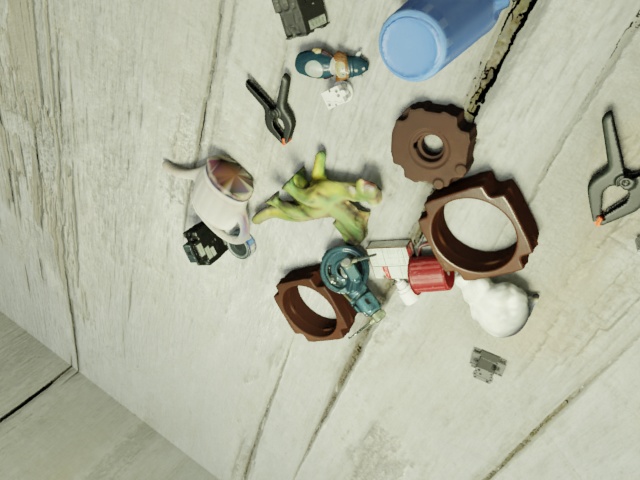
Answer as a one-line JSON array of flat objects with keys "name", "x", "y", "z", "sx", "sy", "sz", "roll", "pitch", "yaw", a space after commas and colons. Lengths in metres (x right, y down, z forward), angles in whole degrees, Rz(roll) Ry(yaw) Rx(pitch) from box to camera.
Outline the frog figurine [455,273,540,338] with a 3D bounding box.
[{"name": "frog figurine", "x": 0.364, "y": 0.129, "z": 1.104, "sx": 0.159, "sy": 0.125, "sz": 0.135, "roll": 31, "pitch": 152, "yaw": -2}]

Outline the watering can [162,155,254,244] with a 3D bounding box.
[{"name": "watering can", "x": -0.300, "y": -0.143, "z": 1.392, "sx": 0.350, "sy": 0.105, "sz": 0.220, "roll": 47, "pitch": 134, "yaw": 10}]

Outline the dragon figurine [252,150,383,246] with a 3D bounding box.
[{"name": "dragon figurine", "x": 0.004, "y": -0.063, "z": 1.245, "sx": 0.242, "sy": 0.125, "sz": 0.404, "roll": 42, "pitch": 143, "yaw": -8}]
